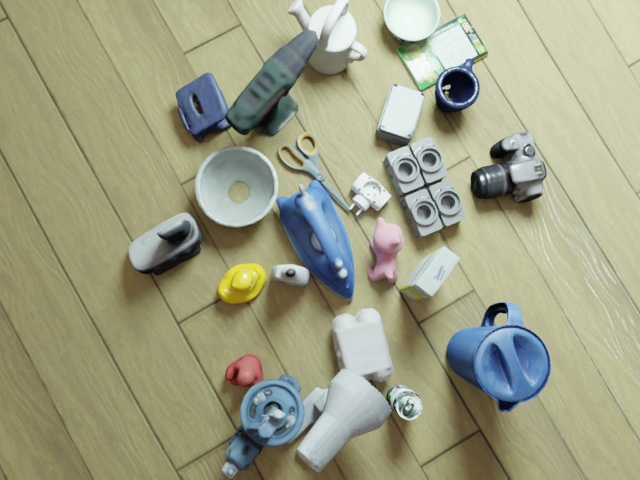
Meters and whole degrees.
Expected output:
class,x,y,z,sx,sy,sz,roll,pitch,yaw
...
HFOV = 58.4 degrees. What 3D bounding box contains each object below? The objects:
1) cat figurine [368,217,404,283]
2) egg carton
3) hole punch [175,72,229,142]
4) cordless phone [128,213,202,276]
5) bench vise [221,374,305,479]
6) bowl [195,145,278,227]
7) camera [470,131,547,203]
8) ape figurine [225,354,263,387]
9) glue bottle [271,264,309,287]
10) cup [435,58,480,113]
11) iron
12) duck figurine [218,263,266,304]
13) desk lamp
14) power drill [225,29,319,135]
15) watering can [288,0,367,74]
class,x,y,z,sx,sy,sz,roll,pitch,yaw
cat figurine,0.137,0.021,1.155,0.067,0.117,0.128,1,84,-3
egg carton,0.083,0.218,1.155,0.107,0.069,0.150,-15,85,-5
hole punch,-0.241,-0.272,1.177,0.101,0.091,0.109,-23,86,-5
cordless phone,-0.306,0.002,1.097,0.147,0.185,0.094,-34,86,-6
bench vise,-0.100,0.357,1.054,0.121,0.219,0.207,19,83,-1
bowl,-0.167,-0.104,1.172,0.167,0.074,0.167,0,84,-3
camera,0.388,-0.146,1.196,0.137,0.100,0.143,-11,85,-4
ape figurine,-0.145,0.265,1.125,0.078,0.092,0.076,34,83,1
glue bottle,-0.058,0.067,1.111,0.078,0.173,0.037,7,83,-2
cup,0.285,-0.320,1.212,0.091,0.095,0.118,24,83,0
iron,0.010,0.004,1.137,0.118,0.141,0.258,-27,86,-6
duck figurine,-0.158,0.086,1.146,0.104,0.086,0.077,-31,86,-6
desk lamp,0.023,0.339,1.066,0.118,0.213,0.203,44,83,2
power drill,-0.090,-0.292,1.129,0.075,0.208,0.230,41,83,2
watering can,0.016,-0.422,1.157,0.173,0.194,0.101,10,83,-2
